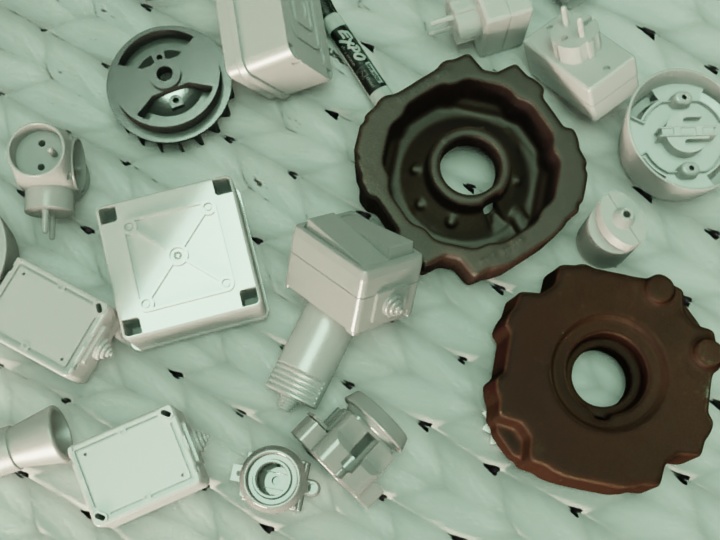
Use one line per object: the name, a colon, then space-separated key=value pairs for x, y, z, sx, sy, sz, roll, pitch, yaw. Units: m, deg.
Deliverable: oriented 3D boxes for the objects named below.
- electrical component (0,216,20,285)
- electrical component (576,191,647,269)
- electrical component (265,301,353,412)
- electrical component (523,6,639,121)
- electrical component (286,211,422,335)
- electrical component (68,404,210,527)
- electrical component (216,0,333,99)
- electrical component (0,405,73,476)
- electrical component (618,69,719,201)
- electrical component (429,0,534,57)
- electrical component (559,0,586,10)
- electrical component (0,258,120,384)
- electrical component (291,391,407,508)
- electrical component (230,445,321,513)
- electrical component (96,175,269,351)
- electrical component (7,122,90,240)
electrical component: x=-0.315 y=-0.007 z=0.824 sx=0.108 sy=0.060 sz=0.108 roll=0 pitch=77 yaw=0
electrical component: x=0.193 y=-0.031 z=0.816 sx=0.043 sy=0.081 sz=0.043 roll=0 pitch=77 yaw=0
electrical component: x=-0.039 y=0.069 z=0.813 sx=0.043 sy=0.043 sz=0.081 roll=26 pitch=79 yaw=6
electrical component: x=0.170 y=-0.173 z=0.838 sx=0.047 sy=0.075 sz=0.083 roll=-36 pitch=52 yaw=-7
electrical component: x=0.000 y=0.000 z=0.792 sx=0.062 sy=0.061 sz=0.096 roll=-17 pitch=39 yaw=-40
electrical component: x=-0.154 y=0.142 z=0.788 sx=0.096 sy=0.061 sz=0.061 roll=-23 pitch=77 yaw=-5
electrical component: x=-0.071 y=-0.201 z=0.855 sx=0.057 sy=0.078 sz=0.113 roll=-15 pitch=76 yaw=23
electrical component: x=-0.254 y=0.131 z=0.802 sx=0.065 sy=0.044 sz=0.044 roll=-18 pitch=77 yaw=1
electrical component: x=0.252 y=-0.104 z=0.841 sx=0.099 sy=0.064 sz=0.099 roll=0 pitch=77 yaw=0
electrical component: x=0.092 y=-0.204 z=0.865 sx=0.077 sy=0.065 sz=0.047 roll=-17 pitch=77 yaw=-4
electrical component: x=0.179 y=-0.269 z=0.891 sx=0.079 sy=0.044 sz=0.077 roll=-35 pitch=79 yaw=-8
electrical component: x=-0.226 y=0.043 z=0.811 sx=0.096 sy=0.061 sz=0.061 roll=27 pitch=78 yaw=6
electrical component: x=-0.003 y=0.127 z=0.791 sx=0.057 sy=0.058 sz=0.078 roll=-45 pitch=100 yaw=-12
electrical component: x=-0.063 y=0.154 z=0.787 sx=0.066 sy=0.055 sz=0.048 roll=11 pitch=77 yaw=3
electrical component: x=-0.135 y=-0.005 z=0.825 sx=0.109 sy=0.056 sz=0.108 roll=-14 pitch=77 yaw=-3
electrical component: x=-0.239 y=-0.063 z=0.828 sx=0.044 sy=0.077 sz=0.079 roll=-2 pitch=77 yaw=0
